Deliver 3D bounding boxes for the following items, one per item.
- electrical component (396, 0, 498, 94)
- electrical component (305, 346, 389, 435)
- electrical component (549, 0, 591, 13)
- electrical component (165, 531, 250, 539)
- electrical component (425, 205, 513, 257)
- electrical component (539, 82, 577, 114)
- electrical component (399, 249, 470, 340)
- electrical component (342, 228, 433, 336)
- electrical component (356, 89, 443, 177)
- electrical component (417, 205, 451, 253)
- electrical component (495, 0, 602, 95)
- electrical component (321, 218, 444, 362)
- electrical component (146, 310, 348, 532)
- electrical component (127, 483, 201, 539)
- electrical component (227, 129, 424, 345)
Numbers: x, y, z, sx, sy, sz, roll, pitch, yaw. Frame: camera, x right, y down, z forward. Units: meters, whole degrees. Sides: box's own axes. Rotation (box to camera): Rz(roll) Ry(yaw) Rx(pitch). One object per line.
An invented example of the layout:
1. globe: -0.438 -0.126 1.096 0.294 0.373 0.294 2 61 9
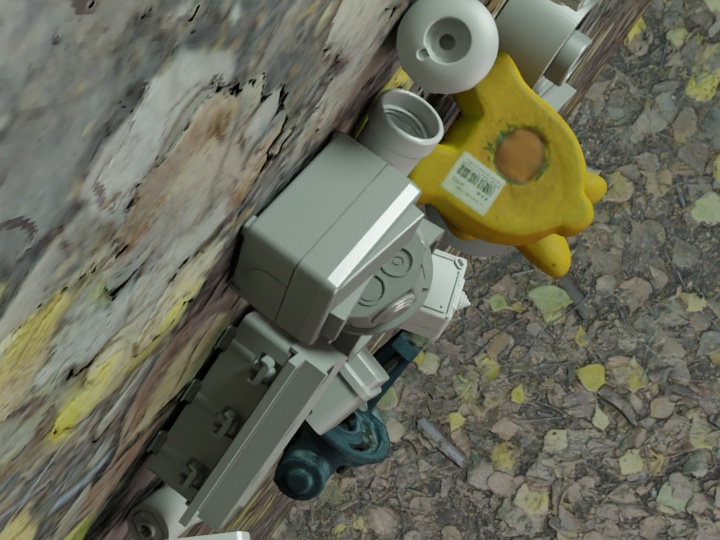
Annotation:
1. electrical component: 0.042 -0.108 0.528 0.048 0.048 0.062 -54 180 5
2. electrical component: -0.025 0.072 0.796 0.057 0.078 0.113 -40 173 1
3. electrical component: 0.133 -0.200 0.652 0.080 0.051 0.080 -53 173 -9
4. electrical component: -0.120 0.199 0.644 0.078 0.113 0.057 116 -32 -59
5. electrical component: 0.111 -0.063 0.979 0.108 0.108 0.060 -50 178 -30
6. electrical component: 0.135 -0.140 0.924 0.078 0.063 0.121 -58 172 31
7. electrical component: 0.049 0.018 0.942 0.061 0.096 0.061 112 -3 -64
8. electrical component: 0.002 -0.004 0.630 0.080 0.080 0.051 -53 168 -6
9. electrical component: 0.017 -0.068 0.579 0.040 0.040 0.046 -46 175 -49
10. electrical component: 0.047 -0.010 1.031 0.089 0.050 0.055 -49 172 -39
11. electrical component: 0.133 -0.167 0.786 0.108 0.060 0.108 -53 173 -9
12. electrical component: 0.000 0.000 0.711 0.108 0.060 0.108 -53 173 -9
13. electrical component: -0.071 0.086 0.645 0.121 0.063 0.079 -55 173 16
14. electrical component: -0.130 0.166 0.747 0.044 0.044 0.065 -57 168 27
15. electrical component: -0.011 -0.018 0.540 0.096 0.061 0.061 -50 172 -32
